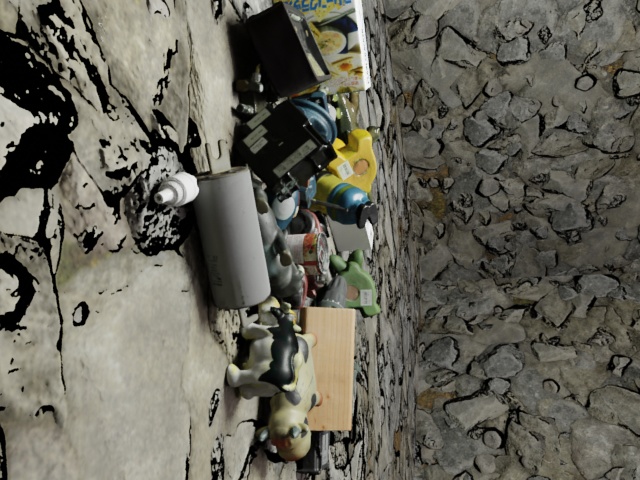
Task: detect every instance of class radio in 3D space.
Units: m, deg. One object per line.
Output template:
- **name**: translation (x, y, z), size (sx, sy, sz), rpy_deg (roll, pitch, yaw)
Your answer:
- **radio**: translation (-0.046, -0.314, 0.898), size (0.230, 0.073, 0.131), rpy_deg (-72, 138, -72)

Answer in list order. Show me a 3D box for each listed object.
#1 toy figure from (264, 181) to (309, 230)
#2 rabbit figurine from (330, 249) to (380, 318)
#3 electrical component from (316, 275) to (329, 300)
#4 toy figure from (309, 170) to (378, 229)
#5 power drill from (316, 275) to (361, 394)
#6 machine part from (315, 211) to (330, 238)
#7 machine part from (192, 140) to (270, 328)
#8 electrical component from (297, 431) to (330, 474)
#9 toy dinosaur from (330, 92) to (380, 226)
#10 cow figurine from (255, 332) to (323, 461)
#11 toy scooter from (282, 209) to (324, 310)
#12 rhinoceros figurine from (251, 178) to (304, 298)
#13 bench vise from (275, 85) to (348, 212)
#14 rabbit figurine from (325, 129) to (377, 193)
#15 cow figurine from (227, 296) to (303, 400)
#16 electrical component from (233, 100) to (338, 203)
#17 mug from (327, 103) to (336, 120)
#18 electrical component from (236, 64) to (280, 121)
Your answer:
- **toy figure**: translation (-0.051, -0.082, 0.848), size (0.064, 0.058, 0.154), rpy_deg (15, 102, -53)
- **rabbit figurine**: translation (0.064, 0.108, 1.286), size (0.170, 0.121, 0.159), rpy_deg (154, -75, -88)
- **electrical component**: translation (0.008, 0.112, 1.188), size (0.063, 0.021, 0.094), rpy_deg (22, 64, -73)
- **toy figure**: translation (0.034, -0.082, 1.056), size (0.082, 0.180, 0.089), rpy_deg (14, 98, -49)
- **power drill**: translation (0.034, 0.218, 1.130), size (0.232, 0.086, 0.207), rpy_deg (-65, 153, -49)
- **machine part**: translation (-0.002, -0.003, 1.152), size (0.084, 0.039, 0.139), rpy_deg (80, 13, -52)
- **machine part**: translation (-0.113, -0.003, 0.678), size (0.079, 0.079, 0.243), rpy_deg (-51, 136, -68)
- **electrical component**: translation (-0.012, 0.372, 1.011), size (0.074, 0.048, 0.119), rpy_deg (46, 44, -67)
- **toy dinosaur**: translation (0.083, -0.234, 1.402), size (0.470, 0.105, 0.198), rpy_deg (57, 39, -43)
- **cow figurine**: translation (-0.046, 0.243, 0.844), size (0.127, 0.086, 0.195), rpy_deg (29, 55, -67)
- **toy scooter**: translation (-0.028, 0.043, 0.978), size (0.135, 0.075, 0.184), rpy_deg (51, 42, -64)
- **rhinoceros figurine**: translation (-0.082, 0.006, 0.780), size (0.112, 0.073, 0.190), rpy_deg (-110, 177, -66)
- **bench vise**: translation (-0.021, -0.179, 0.971), size (0.223, 0.129, 0.240), rpy_deg (66, 33, -47)
- **rabbit figurine**: translation (0.058, -0.180, 1.206), size (0.162, 0.122, 0.173), rpy_deg (49, -5, -38)
- **cow figurine**: translation (-0.065, 0.146, 0.779), size (0.167, 0.098, 0.068), rpy_deg (-77, 151, -45)
- **electrical component**: translation (-0.057, -0.138, 0.800), size (0.134, 0.115, 0.058), rpy_deg (51, -3, 26)
- **mug**: translation (-0.016, -0.213, 1.092), size (0.109, 0.081, 0.107), rpy_deg (90, 12, -73)
- **electrical component**: translation (-0.098, -0.226, 0.842), size (0.102, 0.045, 0.078), rpy_deg (8, 78, -74)
